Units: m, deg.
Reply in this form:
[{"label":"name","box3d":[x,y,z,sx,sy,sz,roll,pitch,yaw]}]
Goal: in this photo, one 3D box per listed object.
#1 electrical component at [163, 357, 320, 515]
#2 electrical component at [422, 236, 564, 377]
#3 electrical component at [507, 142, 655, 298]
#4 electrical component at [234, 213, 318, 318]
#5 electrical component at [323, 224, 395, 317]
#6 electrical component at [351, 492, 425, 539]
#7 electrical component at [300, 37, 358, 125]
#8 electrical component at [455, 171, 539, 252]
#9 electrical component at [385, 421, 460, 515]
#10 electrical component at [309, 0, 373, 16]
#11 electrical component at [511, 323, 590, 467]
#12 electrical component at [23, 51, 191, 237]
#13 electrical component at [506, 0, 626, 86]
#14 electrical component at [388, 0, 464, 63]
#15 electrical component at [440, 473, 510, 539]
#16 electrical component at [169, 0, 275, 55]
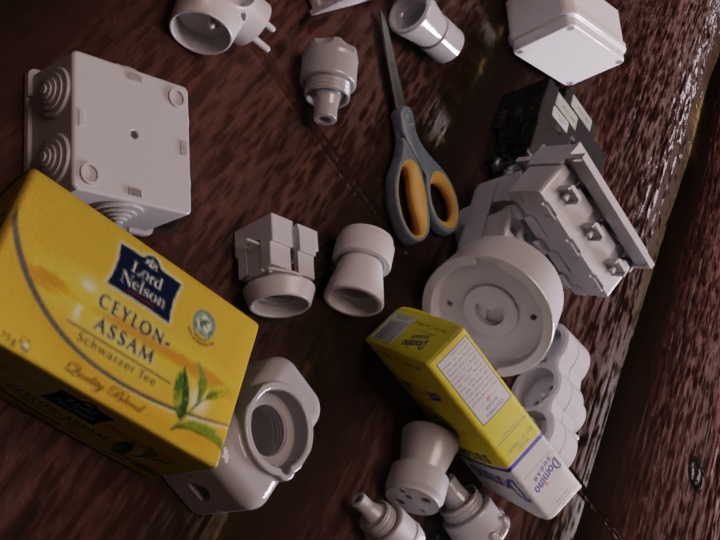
[{"label":"electrical component","box3d":[-0.069,0.100,0.660,0.053,0.059,0.095,56,43,-21]},{"label":"electrical component","box3d":[0.111,0.024,0.863,0.108,0.108,0.060,63,35,-13]},{"label":"electrical component","box3d":[0.180,-0.039,0.897,0.063,0.079,0.121,-48,116,-22]},{"label":"electrical component","box3d":[-0.055,-0.001,0.723,0.066,0.048,0.055,22,54,-44]},{"label":"electrical component","box3d":[0.000,0.000,0.787,0.045,0.045,0.055,38,51,-36]},{"label":"electrical component","box3d":[0.017,0.178,0.754,0.061,0.035,0.035,48,46,-25]},{"label":"electrical component","box3d":[-0.024,-0.140,0.807,0.043,0.043,0.062,25,61,-43]},{"label":"electrical component","box3d":[0.122,-0.034,0.929,0.053,0.059,0.095,45,47,-30]},{"label":"electrical component","box3d":[0.046,0.146,0.791,0.045,0.045,0.055,46,48,-30]},{"label":"electrical component","box3d":[0.042,-0.269,0.878,0.186,0.105,0.060,-31,102,-50]},{"label":"electrical component","box3d":[0.172,0.121,0.940,0.074,0.052,0.138,43,48,-32]},{"label":"electrical component","box3d":[-0.147,-0.073,0.636,0.100,0.048,0.099,12,69,-47]},{"label":"electrical component","box3d":[0.208,-0.239,1.084,0.113,0.078,0.057,17,62,-46]},{"label":"electrical component","box3d":[0.061,-0.208,0.931,0.065,0.044,0.044,30,56,-46]},{"label":"electrical component","box3d":[0.081,0.184,0.821,0.062,0.048,0.048,55,43,-12]},{"label":"electrical component","box3d":[-0.088,-0.182,0.745,0.079,0.044,0.077,36,53,-38]}]
